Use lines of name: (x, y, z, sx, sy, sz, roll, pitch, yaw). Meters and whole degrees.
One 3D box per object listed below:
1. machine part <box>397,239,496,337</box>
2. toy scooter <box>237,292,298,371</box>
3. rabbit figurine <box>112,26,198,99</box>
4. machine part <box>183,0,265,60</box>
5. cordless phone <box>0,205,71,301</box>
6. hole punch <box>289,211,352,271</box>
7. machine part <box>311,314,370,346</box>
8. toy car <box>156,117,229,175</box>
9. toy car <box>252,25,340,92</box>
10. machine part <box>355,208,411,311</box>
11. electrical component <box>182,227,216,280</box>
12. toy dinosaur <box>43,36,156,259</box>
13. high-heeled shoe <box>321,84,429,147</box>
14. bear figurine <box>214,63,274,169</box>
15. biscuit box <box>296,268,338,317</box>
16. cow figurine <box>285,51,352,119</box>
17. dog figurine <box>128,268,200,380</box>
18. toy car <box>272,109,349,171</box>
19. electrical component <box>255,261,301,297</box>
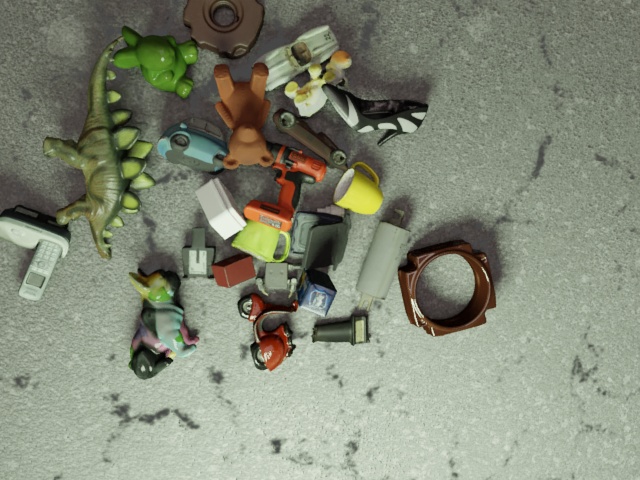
machine part: (0.294, 0.110, 1.245, 0.201, 0.087, 0.201, -13, 97, -5)
toy scooter: (-0.102, 0.200, 1.219, 0.135, 0.075, 0.183, -16, 91, -5)
rabbit figurine: (-0.332, -0.379, 1.096, 0.159, 0.170, 0.121, 19, 92, -8)
machine part: (-0.207, -0.484, 1.159, 0.179, 0.056, 0.179, -1, 96, -6)
cordless phone: (-0.626, 0.031, 1.140, 0.146, 0.089, 0.184, 23, 100, -23)
hole punch: (-0.002, -0.004, 1.202, 0.116, 0.092, 0.142, -4, 116, -34)
machine part: (0.047, 0.214, 1.253, 0.139, 0.039, 0.084, -6, 104, -7)
toy car: (-0.262, -0.210, 1.155, 0.161, 0.109, 0.103, 15, 75, -16)
toy car: (-0.054, -0.398, 1.181, 0.202, 0.056, 0.073, -30, 97, -3)
machine part: (0.144, 0.046, 1.228, 0.079, 0.079, 0.243, 21, 92, -7)
electrical component: (-0.271, 0.030, 1.198, 0.075, 0.048, 0.119, -3, 95, -6)
toy dinosaur: (-0.448, -0.170, 1.105, 0.199, 0.105, 0.470, 0, 114, -4)
high-heeled shoe: (0.126, -0.296, 1.160, 0.145, 0.086, 0.248, -41, 134, 19)
bear figurine: (-0.158, -0.253, 1.121, 0.120, 0.131, 0.196, -3, 63, -8)
biscuit box: (-0.011, 0.106, 1.153, 0.063, 0.203, 0.059, 23, 94, -6)
cow figurine: (0.007, -0.335, 1.180, 0.167, 0.098, 0.068, -40, 65, -7)
dog figurine: (-0.368, 0.169, 1.174, 0.191, 0.108, 0.219, -31, 93, 0)
toy car: (-0.016, -0.220, 1.183, 0.202, 0.089, 0.053, 34, 86, -8)
electrical component: (-0.096, 0.087, 1.222, 0.102, 0.045, 0.078, 8, 95, -7)
